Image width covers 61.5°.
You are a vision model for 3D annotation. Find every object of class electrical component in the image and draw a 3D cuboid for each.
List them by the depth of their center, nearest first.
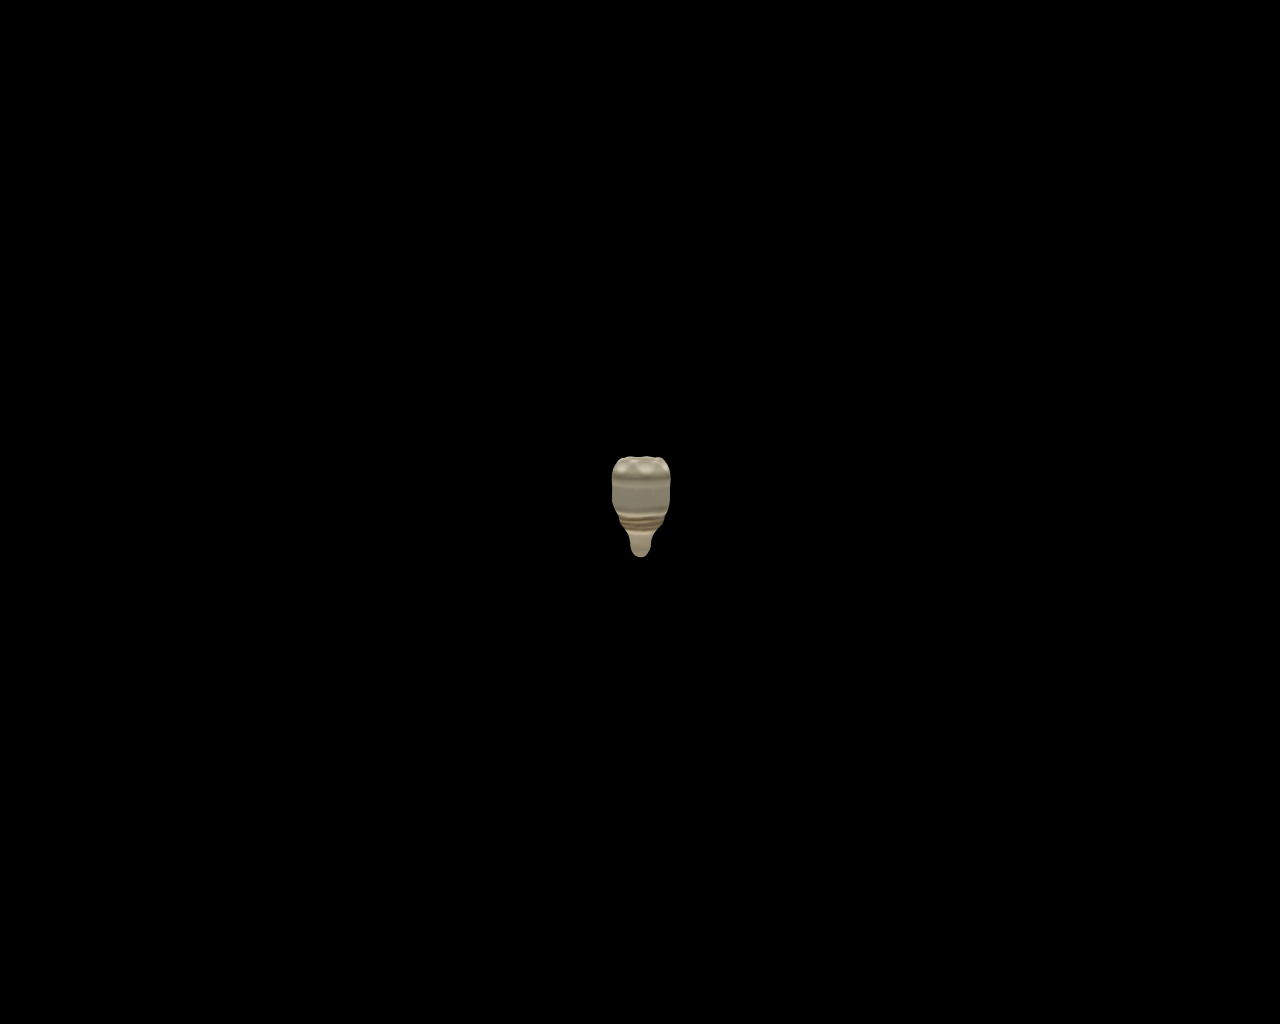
[{"bbox_3d":[0.001,-0.003,0.650,0.035,0.061,0.035,0,7,0],"label":"electrical component"}]
